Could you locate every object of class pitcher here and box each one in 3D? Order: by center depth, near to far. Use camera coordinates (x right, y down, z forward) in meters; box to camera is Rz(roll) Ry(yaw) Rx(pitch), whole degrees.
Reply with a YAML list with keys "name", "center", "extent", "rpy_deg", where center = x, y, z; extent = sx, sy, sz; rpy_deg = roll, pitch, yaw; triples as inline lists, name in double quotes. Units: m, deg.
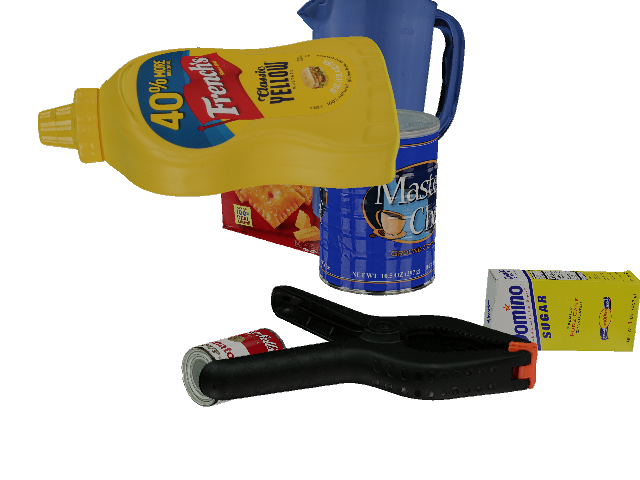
- name: "pitcher"
  center: [0.061, -0.141, 1.144]
  extent: [0.149, 0.243, 0.144]
  rpy_deg: [7, 9, 24]

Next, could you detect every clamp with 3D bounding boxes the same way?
- name: "clamp"
  center: [0.038, 0.070, 0.720]
  extent: [0.210, 0.036, 0.164]
  rpy_deg: [2, 18, 8]

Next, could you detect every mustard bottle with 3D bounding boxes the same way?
- name: "mustard bottle"
  center: [-0.057, -0.068, 0.589]
  extent: [0.191, 0.096, 0.058]
  rpy_deg: [-4, -38, -6]

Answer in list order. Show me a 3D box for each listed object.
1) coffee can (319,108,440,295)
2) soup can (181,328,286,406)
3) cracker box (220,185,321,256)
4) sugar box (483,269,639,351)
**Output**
- name: "coffee can"
  center: [0.049, -0.036, 0.919]
  extent: [0.103, 0.140, 0.103]
  rpy_deg: [0, 18, 0]
- name: "soup can"
  center: [-0.095, 0.140, 1.181]
  extent: [0.102, 0.068, 0.069]
  rpy_deg: [-11, 8, -44]
- name: "cracker box"
  center: [-0.045, -0.097, 1.337]
  extent: [0.164, 0.214, 0.072]
  rpy_deg: [17, 37, 24]
- name: "sugar box"
  center: [0.287, 0.084, 1.276]
  extent: [0.176, 0.093, 0.048]
  rpy_deg: [0, 18, -5]
